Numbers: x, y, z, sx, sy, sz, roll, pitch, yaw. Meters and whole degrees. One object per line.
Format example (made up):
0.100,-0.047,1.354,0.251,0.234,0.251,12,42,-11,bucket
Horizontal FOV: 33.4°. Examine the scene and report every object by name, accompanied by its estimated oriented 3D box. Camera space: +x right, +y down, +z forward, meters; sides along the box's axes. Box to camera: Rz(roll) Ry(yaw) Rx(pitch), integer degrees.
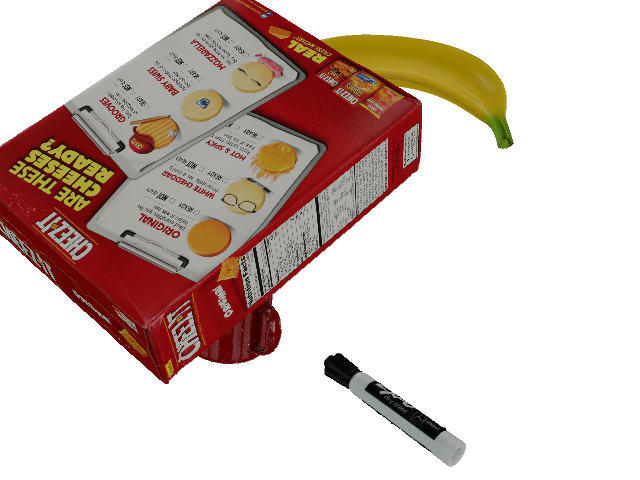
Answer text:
-0.069,-0.041,0.638,0.164,0.072,0.213,36,64,28,cracker box
0.055,-0.123,0.792,0.198,0.069,0.037,15,-38,16,banana
-0.079,0.069,1.023,0.117,0.081,0.093,27,33,37,mug
0.047,0.113,0.732,0.121,0.020,0.020,33,20,34,marker
